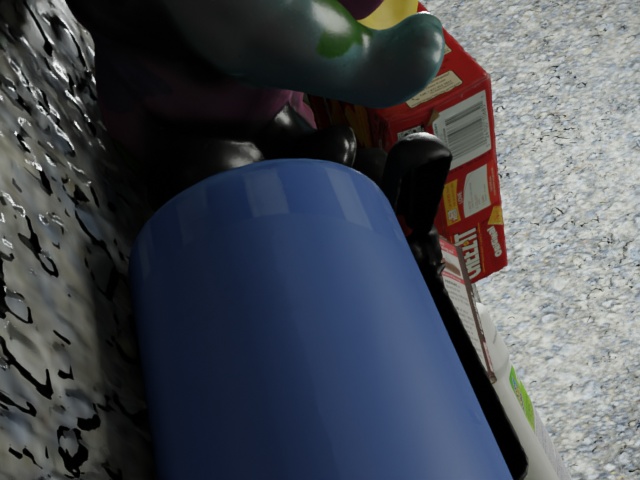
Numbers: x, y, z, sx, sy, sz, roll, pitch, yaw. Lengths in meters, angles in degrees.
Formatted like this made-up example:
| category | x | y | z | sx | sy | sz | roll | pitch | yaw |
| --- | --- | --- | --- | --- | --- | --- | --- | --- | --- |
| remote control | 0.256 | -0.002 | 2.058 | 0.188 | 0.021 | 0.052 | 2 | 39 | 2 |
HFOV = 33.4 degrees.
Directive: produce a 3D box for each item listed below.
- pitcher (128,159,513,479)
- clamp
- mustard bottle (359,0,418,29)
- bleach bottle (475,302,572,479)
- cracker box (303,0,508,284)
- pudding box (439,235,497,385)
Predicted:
| category | x | y | z | sx | sy | sz | roll | pitch | yaw |
| --- | --- | --- | --- | --- | --- | --- | --- | --- | --- |
| pitcher | 0.011 | 0.099 | 0.376 | 0.149 | 0.144 | 0.243 | 115 | -35 | -51 |
| clamp | 0.039 | 0.000 | 0.514 | 0.210 | 0.036 | 0.164 | -120 | -167 | -62 |
| mustard bottle | -0.031 | -0.144 | 0.568 | 0.192 | 0.058 | 0.096 | 11 | -65 | 51 |
| bleach bottle | 0.132 | 0.135 | 0.773 | 0.102 | 0.068 | 0.251 | -83 | 148 | -71 |
| cracker box | 0.035 | -0.088 | 0.689 | 0.214 | 0.072 | 0.164 | 57 | -11 | 41 |
| pudding box | 0.038 | 0.060 | 0.608 | 0.039 | 0.114 | 0.090 | 26 | 44 | -46 |
